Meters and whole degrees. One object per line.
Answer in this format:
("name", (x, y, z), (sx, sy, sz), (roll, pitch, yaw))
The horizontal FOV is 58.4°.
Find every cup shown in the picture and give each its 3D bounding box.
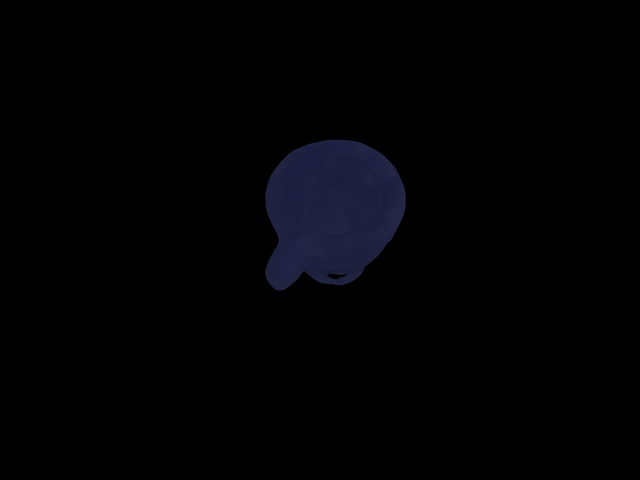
("cup", (0.004, 0.001, 0.400), (0.091, 0.095, 0.118), (28, 62, 16))
